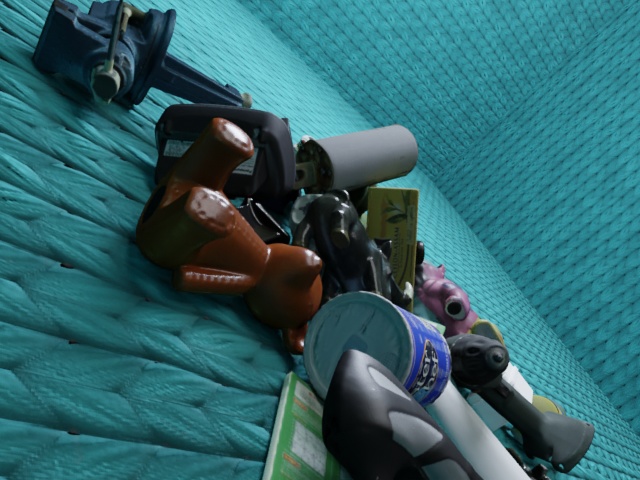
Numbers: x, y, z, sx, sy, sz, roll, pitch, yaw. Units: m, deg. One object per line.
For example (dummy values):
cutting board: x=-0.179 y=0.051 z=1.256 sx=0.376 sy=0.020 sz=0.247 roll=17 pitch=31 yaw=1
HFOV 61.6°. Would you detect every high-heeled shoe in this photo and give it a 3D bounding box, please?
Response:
high-heeled shoe: x=0.092 y=0.179 z=0.440 sx=0.248 sy=0.086 sz=0.145 roll=29 pitch=43 yaw=-45

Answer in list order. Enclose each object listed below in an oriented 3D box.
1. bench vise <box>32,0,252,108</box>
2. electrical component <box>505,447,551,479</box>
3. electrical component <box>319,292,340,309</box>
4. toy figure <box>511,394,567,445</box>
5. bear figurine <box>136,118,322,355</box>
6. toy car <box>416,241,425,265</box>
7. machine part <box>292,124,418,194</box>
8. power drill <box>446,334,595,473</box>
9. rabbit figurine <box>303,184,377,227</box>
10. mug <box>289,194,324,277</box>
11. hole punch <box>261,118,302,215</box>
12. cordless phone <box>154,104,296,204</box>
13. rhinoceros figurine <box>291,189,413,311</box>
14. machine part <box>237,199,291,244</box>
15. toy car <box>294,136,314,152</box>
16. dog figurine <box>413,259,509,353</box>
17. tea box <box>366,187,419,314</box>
bench vise: x=-0.182 y=-0.195 z=0.614 sx=0.240 sy=0.128 sz=0.224 roll=21 pitch=17 yaw=-30
electrical component: x=0.268 y=0.308 z=0.709 sx=0.102 sy=0.045 sz=0.078 roll=31 pitch=24 yaw=-43
electrical component: x=0.009 y=0.079 z=0.641 sx=0.063 sy=0.021 sz=0.094 roll=56 pitch=18 yaw=26
toy figure: x=0.369 y=0.300 z=0.900 sx=0.180 sy=0.082 sz=0.089 roll=14 pitch=67 yaw=-56
bear figurine: x=-0.055 y=0.011 z=0.473 sx=0.195 sy=0.132 sz=0.120 roll=34 pitch=44 yaw=-25
toy car: x=0.119 y=0.008 z=0.928 sx=0.089 sy=0.053 sz=0.202 roll=0 pitch=17 yaw=-6
machine part: x=0.053 y=-0.109 z=0.733 sx=0.243 sy=0.079 sz=0.079 roll=-19 pitch=63 yaw=-37
power drill: x=0.236 y=0.198 z=0.678 sx=0.207 sy=0.086 sz=0.232 roll=34 pitch=-13 yaw=-3
rabbit figurine: x=0.048 y=-0.048 z=0.854 sx=0.170 sy=0.121 sz=0.159 roll=67 pitch=8 yaw=-51
mug: x=-0.001 y=-0.002 z=0.681 sx=0.081 sy=0.109 sz=0.107 roll=9 pitch=-26 yaw=29
hole punch: x=-0.074 y=-0.101 z=0.767 sx=0.142 sy=0.092 sz=0.115 roll=-105 pitch=-179 yaw=-63
cordless phone: x=-0.087 y=-0.079 z=0.605 sx=0.147 sy=0.088 sz=0.184 roll=8 pitch=-6 yaw=15
rhinoceros figurine: x=0.041 y=0.031 z=0.619 sx=0.190 sy=0.073 sz=0.112 roll=56 pitch=31 yaw=-27
machine part: x=-0.076 y=-0.012 z=0.616 sx=0.084 sy=0.039 sz=0.139 roll=54 pitch=16 yaw=5
toy car: x=-0.014 y=-0.151 z=1.017 sx=0.056 sy=0.073 sz=0.201 roll=55 pitch=18 yaw=14
dog figurine: x=0.206 y=0.118 z=0.894 sx=0.191 sy=0.108 sz=0.219 roll=43 pitch=15 yaw=-10
tea box: x=0.096 y=0.012 z=0.742 sx=0.098 sy=0.068 sz=0.169 roll=-36 pitch=128 yaw=-84
